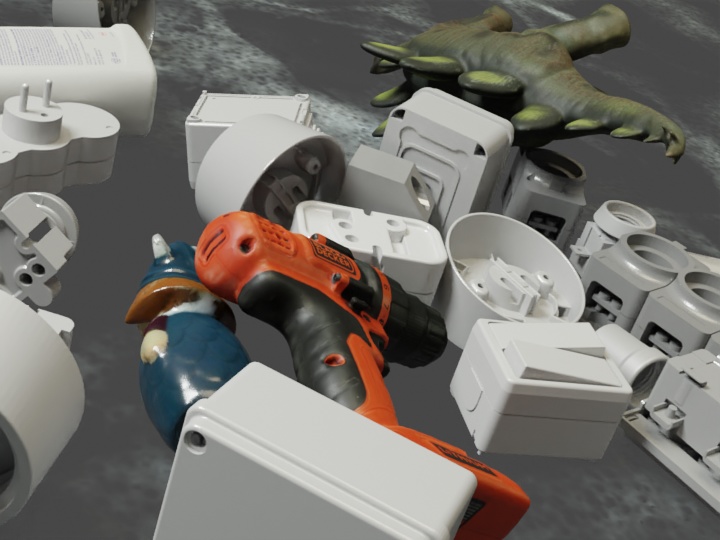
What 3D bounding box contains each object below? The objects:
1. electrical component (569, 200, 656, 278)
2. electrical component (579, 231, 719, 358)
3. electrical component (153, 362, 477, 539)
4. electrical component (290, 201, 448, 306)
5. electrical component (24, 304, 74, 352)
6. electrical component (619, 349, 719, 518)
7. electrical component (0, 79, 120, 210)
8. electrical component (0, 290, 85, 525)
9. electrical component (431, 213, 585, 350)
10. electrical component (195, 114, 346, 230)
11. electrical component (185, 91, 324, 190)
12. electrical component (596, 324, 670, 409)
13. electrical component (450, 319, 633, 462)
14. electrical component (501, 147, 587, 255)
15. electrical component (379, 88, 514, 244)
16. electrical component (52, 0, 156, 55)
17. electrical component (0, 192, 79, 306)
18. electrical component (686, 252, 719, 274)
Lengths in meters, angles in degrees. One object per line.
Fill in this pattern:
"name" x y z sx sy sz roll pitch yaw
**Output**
"electrical component" 0.195 -0.019 0.821 0.066 0.055 0.048 7 31 -18
"electrical component" 0.231 0.039 0.735 0.089 0.061 0.150 -13 41 -42
"electrical component" -0.024 0.110 0.431 0.109 0.108 0.056 26 28 14
"electrical component" 0.000 0.000 0.679 0.095 0.059 0.053 10 30 -14
"electrical component" -0.188 0.046 0.505 0.089 0.055 0.050 17 29 -1
"electrical component" 0.221 0.105 0.617 0.079 0.063 0.121 -9 39 -38
"electrical component" -0.215 -0.089 0.701 0.052 0.073 0.138 32 32 23
"electrical component" -0.175 0.061 0.439 0.108 0.108 0.060 16 36 -2
"electrical component" 0.096 0.015 0.700 0.099 0.064 0.099 13 30 -8
"electrical component" -0.056 -0.051 0.699 0.099 0.099 0.064 -12 34 -41
"electrical component" -0.072 -0.088 0.771 0.096 0.061 0.061 3 29 3
"electrical component" 0.171 0.061 0.690 0.040 0.040 0.046 -3 30 -32
"electrical component" 0.111 0.067 0.624 0.096 0.061 0.061 7 31 -19
"electrical component" 0.148 -0.061 0.866 0.050 0.055 0.089 15 29 -4
"electrical component" 0.054 -0.063 0.761 0.078 0.113 0.057 27 34 16
"electrical component" -0.215 -0.226 0.914 0.064 0.099 0.099 17 29 11
"electrical component" -0.190 -0.016 0.613 0.066 0.048 0.055 50 19 -14
"electrical component" 0.266 0.007 0.833 0.046 0.040 0.040 15 29 8
